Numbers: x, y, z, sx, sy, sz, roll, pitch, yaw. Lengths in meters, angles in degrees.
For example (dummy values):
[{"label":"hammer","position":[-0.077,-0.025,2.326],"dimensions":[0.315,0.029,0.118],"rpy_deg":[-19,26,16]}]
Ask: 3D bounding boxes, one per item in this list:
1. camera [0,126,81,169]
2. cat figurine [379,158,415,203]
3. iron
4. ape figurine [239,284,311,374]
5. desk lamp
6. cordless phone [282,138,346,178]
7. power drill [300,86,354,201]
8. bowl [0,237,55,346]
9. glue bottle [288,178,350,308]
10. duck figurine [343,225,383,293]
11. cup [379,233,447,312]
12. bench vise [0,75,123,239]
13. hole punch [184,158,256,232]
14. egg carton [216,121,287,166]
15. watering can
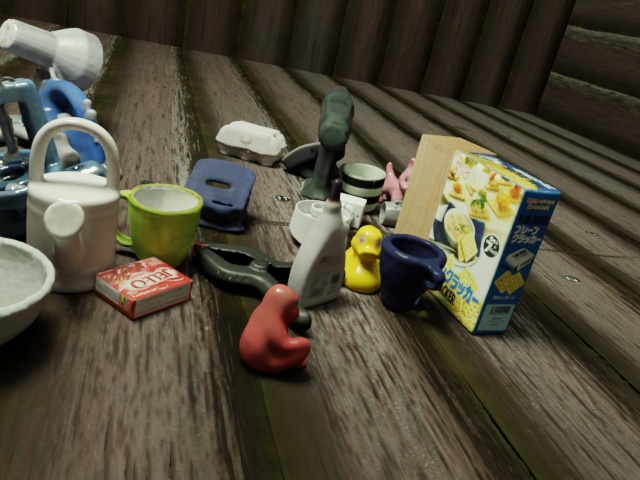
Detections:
[{"label":"camera","position":[-0.460,-0.125,0.870],"dimensions":[0.142,0.101,0.137],"rpy_deg":[22,25,20]},{"label":"cat figurine","position":[0.176,-0.116,1.176],"dimensions":[0.067,0.118,0.127],"rpy_deg":[-6,30,-38]},{"label":"iron","position":[-0.442,-0.213,1.030],"dimensions":[0.119,0.141,0.257],"rpy_deg":[-11,33,-44]},{"label":"ape figurine","position":[-0.046,0.091,0.612],"dimensions":[0.076,0.092,0.077],"rpy_deg":[1,26,-26]},{"label":"desk lamp","position":[-0.538,-0.312,1.115],"dimensions":[0.117,0.213,0.204],"rpy_deg":[27,26,29]},{"label":"cordless phone","position":[0.000,-0.234,1.265],"dimensions":[0.093,0.185,0.148],"rpy_deg":[26,26,28]},{"label":"power drill","position":[0.019,-0.192,1.148],"dimensions":[0.075,0.208,0.229],"rpy_deg":[11,23,-4]},{"label":"bowl","position":[-0.342,0.061,0.541],"dimensions":[0.167,0.075,0.167],"rpy_deg":[11,23,-5]},{"label":"glue bottle","position":[0.007,0.003,0.739],"dimensions":[0.078,0.173,0.037],"rpy_deg":[-9,31,-42]},{"label":"duck figurine","position":[0.066,0.018,0.847],"dimensions":[0.077,0.086,0.104],"rpy_deg":[12,23,-3]},{"label":"cup","position":[0.125,0.056,0.781],"dimensions":[0.092,0.095,0.117],"rpy_deg":[1,26,-27]},{"label":"bench vise","position":[-0.362,-0.107,0.730],"dimensions":[0.121,0.220,0.208],"rpy_deg":[22,25,20]},{"label":"hole punch","position":[-0.163,-0.074,0.928],"dimensions":[0.108,0.091,0.101],"rpy_deg":[13,23,-1]},{"label":"egg carton","position":[-0.155,-0.220,1.297],"dimensions":[0.150,0.069,0.107],"rpy_deg":[16,23,6]},{"label":"watering can","position":[-0.280,-0.042,0.658],"dimensions":[0.101,0.194,0.172],"rpy_deg":[-6,30,-38]}]
